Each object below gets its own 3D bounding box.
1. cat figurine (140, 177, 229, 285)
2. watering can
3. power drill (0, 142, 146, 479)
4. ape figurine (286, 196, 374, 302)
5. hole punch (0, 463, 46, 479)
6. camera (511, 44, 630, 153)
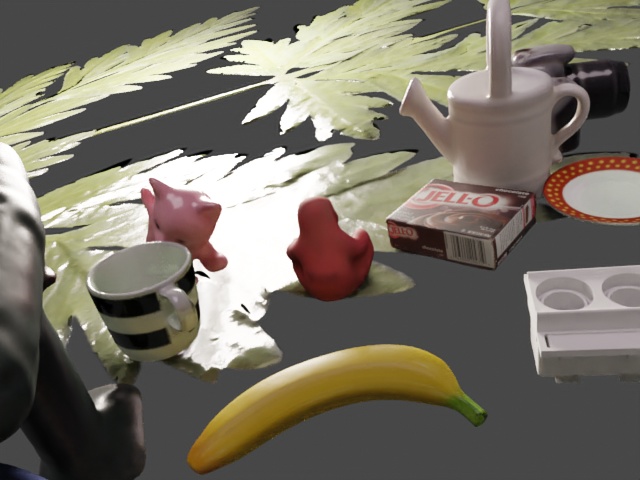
[{"bbox_3d":[-0.142,-0.018,0.568,0.067,0.118,0.127,-32,37,-28],"label":"cat figurine"},{"bbox_3d":[0.170,-0.136,0.569,0.173,0.194,0.100,-13,32,-1],"label":"watering can"},{"bbox_3d":[-0.186,0.064,0.369,0.076,0.209,0.229,-20,32,-10],"label":"power drill"},{"bbox_3d":[0.005,0.002,0.508,0.077,0.092,0.076,-1,34,19],"label":"ape figurine"},{"bbox_3d":[-0.168,0.179,0.291,0.108,0.091,0.101,4,35,25],"label":"hole punch"},{"bbox_3d":[0.291,-0.177,0.678,0.136,0.101,0.143,-5,33,13],"label":"camera"}]
